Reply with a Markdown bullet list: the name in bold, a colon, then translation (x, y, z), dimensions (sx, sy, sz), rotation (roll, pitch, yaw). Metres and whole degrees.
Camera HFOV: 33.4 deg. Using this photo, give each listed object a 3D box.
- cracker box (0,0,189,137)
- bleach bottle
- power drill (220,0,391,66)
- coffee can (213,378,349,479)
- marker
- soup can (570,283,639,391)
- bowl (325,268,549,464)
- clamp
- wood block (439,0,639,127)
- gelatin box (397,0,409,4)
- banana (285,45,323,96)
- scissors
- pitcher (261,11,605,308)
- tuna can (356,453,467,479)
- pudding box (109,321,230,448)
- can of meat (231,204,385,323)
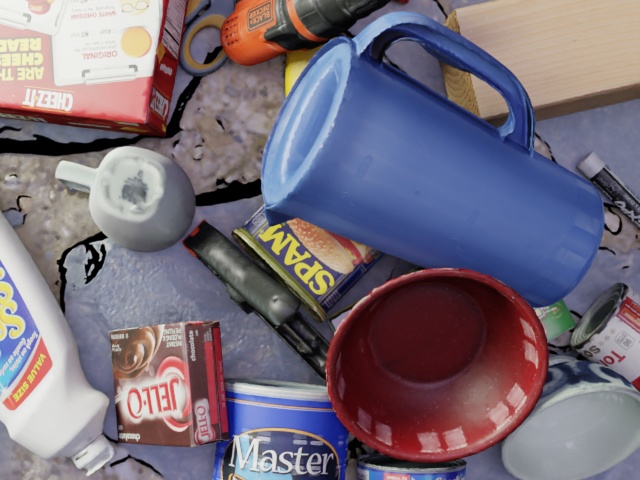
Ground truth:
- **cracker box**: translation (-0.188, -0.198, 0.840), dimensions (0.164, 0.072, 0.214), rotation (8, 86, 9)
- **bleach bottle**: translation (-0.238, 0.070, 0.830), dimensions (0.102, 0.068, 0.251), rotation (-37, 90, -4)
- **power drill**: translation (-0.014, -0.238, 0.806), dimensions (0.057, 0.185, 0.187), rotation (6, 79, -40)
- **coffee can**: translation (-0.031, 0.180, 0.812), dimensions (0.102, 0.103, 0.140), rotation (6, 85, -3)
- **marker**: translation (0.263, -0.025, 0.888), dimensions (0.020, 0.020, 0.121), rotation (-45, 89, -6)
- **soup can**: translation (0.262, 0.090, 0.854), dimensions (0.102, 0.068, 0.068), rotation (38, 84, 0)
- **bowl**: translation (0.083, 0.083, 0.784), dimensions (0.162, 0.055, 0.162), rotation (-1, 114, -2)
- **clamp**: translation (-0.045, 0.044, 0.824), dimensions (0.039, 0.120, 0.172), rotation (-38, 43, -10)
- **wood block**: translation (0.208, -0.153, 0.860), dimensions (0.206, 0.090, 0.091), rotation (-13, 86, -5)
- **gelatin box**: translation (0.055, -0.251, 0.888), dimensions (0.073, 0.030, 0.089), rotation (20, 84, -1)
- **banana**: translation (0.007, -0.156, 0.860), dimensions (0.070, 0.037, 0.198), rotation (22, 100, 17)
- **scissors**: translation (-0.062, -0.211, 0.886), dimensions (0.201, 0.016, 0.096), rotation (-32, 89, -5)
- **pitcher**: translation (0.090, -0.048, 0.782), dimensions (0.242, 0.149, 0.145), rotation (23, 70, -20)
- **tuna can**: translation (0.070, 0.187, 0.826), dimensions (0.086, 0.086, 0.034), rotation (2, 87, -3)
- **pudding box**: translation (-0.116, 0.109, 0.810), dimensions (0.039, 0.114, 0.090), rotation (-1, 83, -38)
- **can of meat**: translation (-0.006, 0.001, 0.852), dimensions (0.102, 0.057, 0.084), rotation (45, 81, 0)
